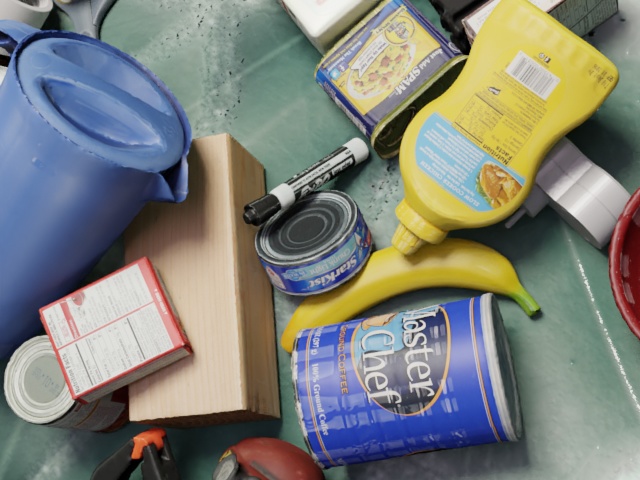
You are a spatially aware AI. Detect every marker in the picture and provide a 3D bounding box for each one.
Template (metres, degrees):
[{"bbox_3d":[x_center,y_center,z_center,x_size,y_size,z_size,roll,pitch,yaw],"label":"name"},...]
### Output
[{"bbox_3d":[-0.011,-0.044,0.816,0.121,0.020,0.020,-34,66,-30],"label":"marker"}]

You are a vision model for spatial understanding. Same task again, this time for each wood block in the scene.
[{"bbox_3d":[-0.091,0.036,0.818,0.091,0.090,0.206,-9,74,15],"label":"wood block"}]

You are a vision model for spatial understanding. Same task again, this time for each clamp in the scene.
[{"bbox_3d":[-0.152,0.219,0.801,0.120,0.039,0.171,8,99,16],"label":"clamp"}]

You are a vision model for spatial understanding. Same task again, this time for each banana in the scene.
[{"bbox_3d":[0.060,0.037,0.800,0.198,0.037,0.069,-11,73,14],"label":"banana"}]

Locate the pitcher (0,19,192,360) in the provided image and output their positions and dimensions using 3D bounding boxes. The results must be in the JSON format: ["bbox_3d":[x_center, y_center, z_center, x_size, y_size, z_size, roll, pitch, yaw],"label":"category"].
[{"bbox_3d":[-0.215,-0.030,0.775,0.243,0.144,0.149,-48,44,31],"label":"pitcher"}]

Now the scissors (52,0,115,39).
[{"bbox_3d":[-0.190,-0.190,0.940,0.096,0.016,0.202,-27,71,9],"label":"scissors"}]

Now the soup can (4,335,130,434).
[{"bbox_3d":[-0.188,0.112,0.823,0.069,0.102,0.068,-4,76,16],"label":"soup can"}]

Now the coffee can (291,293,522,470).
[{"bbox_3d":[0.062,0.100,0.750,0.140,0.102,0.103,-12,74,14],"label":"coffee can"}]

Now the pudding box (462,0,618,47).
[{"bbox_3d":[0.165,-0.166,0.788,0.113,0.090,0.039,-37,71,7],"label":"pudding box"}]

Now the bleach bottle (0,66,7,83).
[{"bbox_3d":[-0.299,-0.028,0.912,0.103,0.068,0.251,13,79,19],"label":"bleach bottle"}]

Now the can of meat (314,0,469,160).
[{"bbox_3d":[0.057,-0.128,0.830,0.102,0.057,0.084,-42,68,4],"label":"can of meat"}]

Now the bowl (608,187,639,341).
[{"bbox_3d":[0.281,0.021,0.727,0.162,0.055,0.162,-4,76,16],"label":"bowl"}]

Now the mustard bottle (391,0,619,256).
[{"bbox_3d":[0.112,-0.066,0.740,0.096,0.058,0.192,37,108,4],"label":"mustard bottle"}]

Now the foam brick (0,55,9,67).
[{"bbox_3d":[-0.321,-0.167,0.942,0.051,0.078,0.053,-41,70,2],"label":"foam brick"}]

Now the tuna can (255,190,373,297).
[{"bbox_3d":[-0.005,0.001,0.808,0.086,0.033,0.086,-17,37,13],"label":"tuna can"}]

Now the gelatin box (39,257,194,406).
[{"bbox_3d":[-0.145,0.065,0.757,0.089,0.030,0.073,-27,71,-1],"label":"gelatin box"}]
